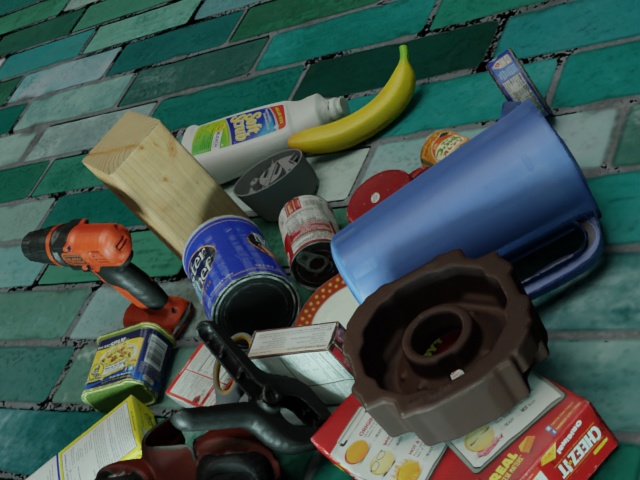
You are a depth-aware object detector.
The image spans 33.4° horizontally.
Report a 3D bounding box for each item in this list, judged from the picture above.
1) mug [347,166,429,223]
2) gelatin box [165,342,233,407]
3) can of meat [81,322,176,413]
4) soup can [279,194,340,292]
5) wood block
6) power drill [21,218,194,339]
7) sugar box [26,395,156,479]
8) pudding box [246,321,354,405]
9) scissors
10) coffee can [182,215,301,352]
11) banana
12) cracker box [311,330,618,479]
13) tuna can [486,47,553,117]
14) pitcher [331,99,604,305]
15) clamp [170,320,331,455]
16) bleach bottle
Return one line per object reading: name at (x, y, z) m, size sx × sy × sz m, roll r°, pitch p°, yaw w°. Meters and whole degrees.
mug at (0.090, -0.029, 1.139) m, size 0.117 × 0.081 × 0.093 m, roll -45°, pitch 34°, yaw -5°
gelatin box at (-0.118, 0.157, 1.181) m, size 0.089 × 0.030 × 0.073 m, roll 12°, pitch 60°, yaw 46°
can of meat at (-0.229, 0.154, 1.270) m, size 0.102 × 0.057 × 0.084 m, roll -19°, pitch 42°, yaw 31°
soup can at (-0.008, 0.001, 1.213) m, size 0.068 × 0.068 × 0.102 m, roll -33°, pitch 34°, yaw 11°
wood block at (-0.181, -0.053, 1.320) m, size 0.090 × 0.206 × 0.091 m, roll -50°, pitch 36°, yaw -12°
power drill at (-0.257, 0.049, 1.299) m, size 0.185 × 0.187 × 0.057 m, roll -1°, pitch 52°, yaw 42°
sugar box at (-0.257, 0.262, 1.189) m, size 0.176 × 0.048 × 0.093 m, roll -40°, pitch 34°, yaw 8°
pudding box at (-0.005, 0.124, 1.054) m, size 0.114 × 0.090 × 0.039 m, roll -12°, pitch 42°, yaw 37°
scissors at (-0.089, 0.198, 1.113) m, size 0.096 × 0.016 × 0.201 m, roll 10°, pitch 76°, yaw 15°
coffee can at (-0.091, 0.047, 1.213) m, size 0.103 × 0.102 × 0.140 m, roll -39°, pitch 34°, yaw 3°
banana at (0.051, -0.159, 1.347) m, size 0.198 × 0.037 × 0.070 m, roll -38°, pitch 61°, yaw 10°
cracker box at (0.115, 0.170, 0.903) m, size 0.164 × 0.072 × 0.214 m, roll -46°, pitch 33°, yaw -10°
tuna can at (0.217, -0.165, 1.164) m, size 0.034 × 0.086 × 0.086 m, roll -33°, pitch 35°, yaw 14°
pitcher at (0.140, -0.010, 1.022) m, size 0.243 × 0.145 × 0.149 m, roll -32°, pitch 18°, yaw 9°
clamp at (-0.060, 0.159, 0.999) m, size 0.039 × 0.171 × 0.120 m, roll -49°, pitch 12°, yaw 49°
bleach bottle at (-0.073, -0.145, 1.448) m, size 0.251 × 0.068 × 0.102 m, roll -18°, pitch 41°, yaw 27°
